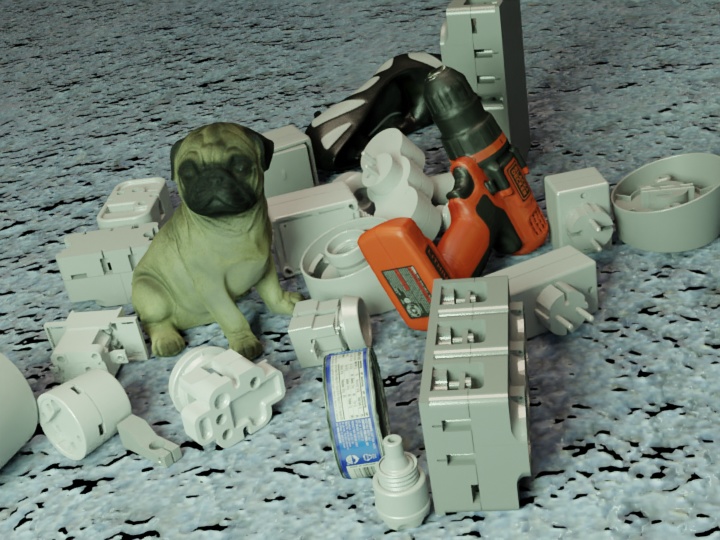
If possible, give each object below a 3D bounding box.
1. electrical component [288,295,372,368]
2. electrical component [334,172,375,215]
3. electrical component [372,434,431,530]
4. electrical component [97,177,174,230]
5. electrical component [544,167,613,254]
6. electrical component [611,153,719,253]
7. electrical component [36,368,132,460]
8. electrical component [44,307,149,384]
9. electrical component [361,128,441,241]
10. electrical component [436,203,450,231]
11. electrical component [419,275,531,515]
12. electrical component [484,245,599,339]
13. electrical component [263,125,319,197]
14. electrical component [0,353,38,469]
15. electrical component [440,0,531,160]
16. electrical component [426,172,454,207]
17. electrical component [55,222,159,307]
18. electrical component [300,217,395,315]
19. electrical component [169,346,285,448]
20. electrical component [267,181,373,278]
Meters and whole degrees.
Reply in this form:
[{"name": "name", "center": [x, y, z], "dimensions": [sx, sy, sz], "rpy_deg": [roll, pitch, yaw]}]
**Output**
[{"name": "electrical component", "center": [-0.022, 0.047, 0.857], "dimensions": [0.055, 0.048, 0.066], "rpy_deg": [-11, 27, 13]}, {"name": "electrical component", "center": [-0.010, -0.078, 1.085], "dimensions": [0.048, 0.048, 0.062], "rpy_deg": [-20, 23, -19]}, {"name": "electrical component", "center": [0.024, 0.130, 0.670], "dimensions": [0.035, 0.061, 0.035], "rpy_deg": [-8, 28, 4]}, {"name": "electrical component", "center": [-0.221, -0.046, 1.073], "dimensions": [0.054, 0.059, 0.095], "rpy_deg": [-6, 28, 7]}, {"name": "electrical component", "center": [0.194, -0.042, 0.928], "dimensions": [0.047, 0.065, 0.076], "rpy_deg": [-11, 28, -3]}, {"name": "electrical component", "center": [0.270, -0.059, 0.938], "dimensions": [0.099, 0.064, 0.099], "rpy_deg": [-7, 28, 4]}, {"name": "electrical component", "center": [-0.203, 0.105, 0.797], "dimensions": [0.055, 0.055, 0.047], "rpy_deg": [14, 32, 37]}, {"name": "electrical component", "center": [-0.221, 0.066, 0.886], "dimensions": [0.081, 0.042, 0.063], "rpy_deg": [-5, 30, 11]}, {"name": "electrical component", "center": [0.027, -0.084, 1.008], "dimensions": [0.052, 0.074, 0.138], "rpy_deg": [-35, 40, 23]}, {"name": "electrical component", "center": [0.096, -0.048, 0.996], "dimensions": [0.048, 0.048, 0.062], "rpy_deg": [-31, 29, -35]}, {"name": "electrical component", "center": [0.080, 0.078, 0.717], "dimensions": [0.062, 0.089, 0.150], "rpy_deg": [-4, 29, 10]}, {"name": "electrical component", "center": [0.151, 0.026, 0.836], "dimensions": [0.083, 0.047, 0.076], "rpy_deg": [-19, 30, -17]}, {"name": "electrical component", "center": [-0.098, -0.106, 1.144], "dimensions": [0.096, 0.061, 0.061], "rpy_deg": [-20, 30, -18]}, {"name": "electrical component", "center": [-0.286, 0.104, 0.782], "dimensions": [0.099, 0.099, 0.064], "rpy_deg": [4, 25, 25]}, {"name": "electrical component", "center": [0.129, -0.190, 1.094], "dimensions": [0.060, 0.186, 0.105], "rpy_deg": [1, 30, 19]}, {"name": "electrical component", "center": [0.073, -0.076, 1.057], "dimensions": [0.065, 0.044, 0.044], "rpy_deg": [2, 30, 31]}, {"name": "electrical component", "center": [-0.228, -0.004, 1.002], "dimensions": [0.089, 0.055, 0.050], "rpy_deg": [-8, 28, 4]}, {"name": "electrical component", "center": [0.000, 0.000, 0.941], "dimensions": [0.099, 0.064, 0.099], "rpy_deg": [-18, 32, 12]}, {"name": "electrical component", "center": [-0.104, 0.090, 0.791], "dimensions": [0.078, 0.058, 0.057], "rpy_deg": [-29, 36, -32]}, {"name": "electrical component", "center": [-0.037, -0.042, 1.006], "dimensions": [0.096, 0.061, 0.061], "rpy_deg": [-14, 28, -8]}]
